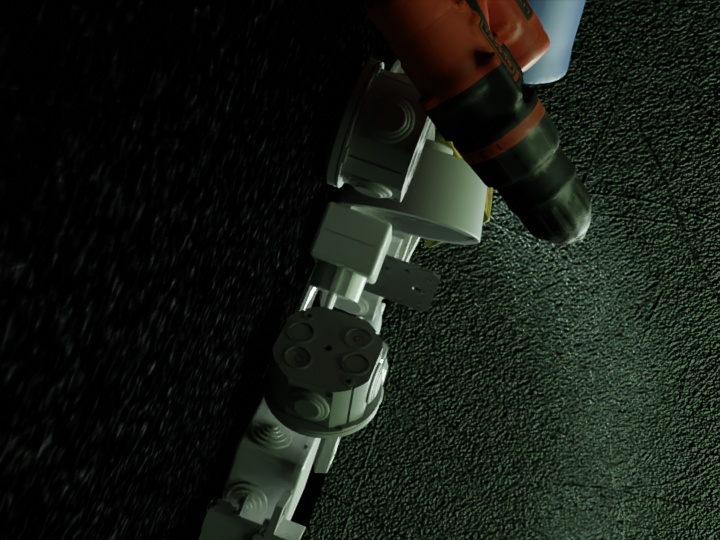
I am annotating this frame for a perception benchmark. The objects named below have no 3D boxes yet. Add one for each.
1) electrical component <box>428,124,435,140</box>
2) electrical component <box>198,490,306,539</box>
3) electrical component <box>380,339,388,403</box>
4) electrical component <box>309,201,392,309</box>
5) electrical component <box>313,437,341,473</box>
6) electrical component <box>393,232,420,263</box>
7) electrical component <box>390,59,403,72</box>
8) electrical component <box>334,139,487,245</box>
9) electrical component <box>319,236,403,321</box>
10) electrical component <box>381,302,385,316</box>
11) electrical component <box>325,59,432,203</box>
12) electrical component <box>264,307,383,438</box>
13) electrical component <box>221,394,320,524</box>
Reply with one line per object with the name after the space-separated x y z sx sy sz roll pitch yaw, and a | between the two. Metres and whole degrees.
0.021 -0.082 0.867 0.099 0.064 0.099 -165 -90 -81 | electrical component
-0.074 0.179 0.688 0.042 0.064 0.081 -2 112 -85 | electrical component
-0.015 0.086 0.940 0.080 0.080 0.051 -59 163 -71 | electrical component
-0.012 -0.001 0.757 0.065 0.047 0.076 73 38 -84 | electrical component
-0.047 0.147 0.960 0.078 0.057 0.058 -64 173 -58 | electrical component
0.026 -0.026 1.060 0.061 0.061 0.096 78 32 -83 | electrical component
0.050 -0.146 0.839 0.047 0.055 0.055 -70 179 -74 | electrical component
0.040 -0.061 0.771 0.108 0.108 0.060 71 33 -84 | electrical component
0.000 0.000 0.903 0.080 0.051 0.080 20 90 -86 | electrical component
-0.008 0.060 1.141 0.077 0.047 0.065 -16 126 -85 | electrical component
0.013 -0.083 0.652 0.080 0.051 0.080 20 90 -86 | electrical component
-0.024 0.068 0.721 0.051 0.080 0.080 99 11 -45 | electrical component
-0.062 0.139 0.760 0.099 0.048 0.099 -63 172 -62 | electrical component
